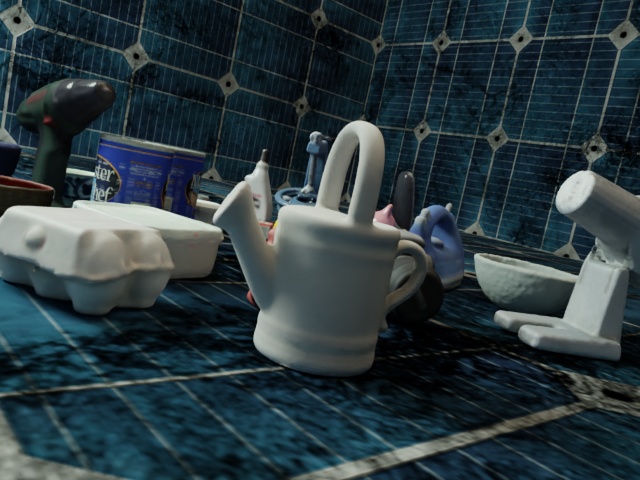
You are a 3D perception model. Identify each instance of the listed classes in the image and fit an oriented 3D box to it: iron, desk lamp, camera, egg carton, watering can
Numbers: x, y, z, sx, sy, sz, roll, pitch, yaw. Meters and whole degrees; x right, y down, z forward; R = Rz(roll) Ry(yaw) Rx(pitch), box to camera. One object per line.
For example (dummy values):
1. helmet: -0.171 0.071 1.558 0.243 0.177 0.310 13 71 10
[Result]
1. iron: 0.180 0.004 0.957 0.118 0.141 0.259 14 7 22
2. desk lamp: 0.347 0.032 0.699 0.204 0.213 0.117 10 7 -17
3. camera: 0.079 0.038 0.667 0.143 0.101 0.136 10 7 -13
4. egg carton: -0.210 0.014 0.502 0.150 0.069 0.107 15 7 26
5. watering can: 0.006 0.000 0.457 0.173 0.194 0.100 6 8 -38

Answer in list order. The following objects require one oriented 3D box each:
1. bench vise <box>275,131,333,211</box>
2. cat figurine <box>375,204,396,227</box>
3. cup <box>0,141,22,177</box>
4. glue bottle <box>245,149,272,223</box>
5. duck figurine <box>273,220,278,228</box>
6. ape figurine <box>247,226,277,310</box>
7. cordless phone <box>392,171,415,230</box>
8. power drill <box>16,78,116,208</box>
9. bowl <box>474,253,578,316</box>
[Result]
1. bench vise: -0.024 -0.097 1.113 0.121 0.220 0.207 11 7 -5
2. cat figurine: 0.107 -0.011 1.060 0.067 0.118 0.128 13 7 13
3. cup: -0.529 -0.113 0.906 0.092 0.095 0.117 8 8 -29
4. glue bottle: -0.130 -0.105 1.197 0.078 0.173 0.037 13 7 8
5. duck figurine: -0.048 0.009 0.757 0.077 0.086 0.105 15 7 28
6. ape figurine: -0.040 0.028 0.583 0.076 0.092 0.078 14 7 23
7. cordless phone: 0.154 -0.050 1.183 0.094 0.185 0.147 9 7 -19
8. power drill: -0.369 -0.128 0.817 0.228 0.208 0.076 17 9 40
9. bowl: 0.315 0.075 0.886 0.167 0.075 0.167 12 7 -1
